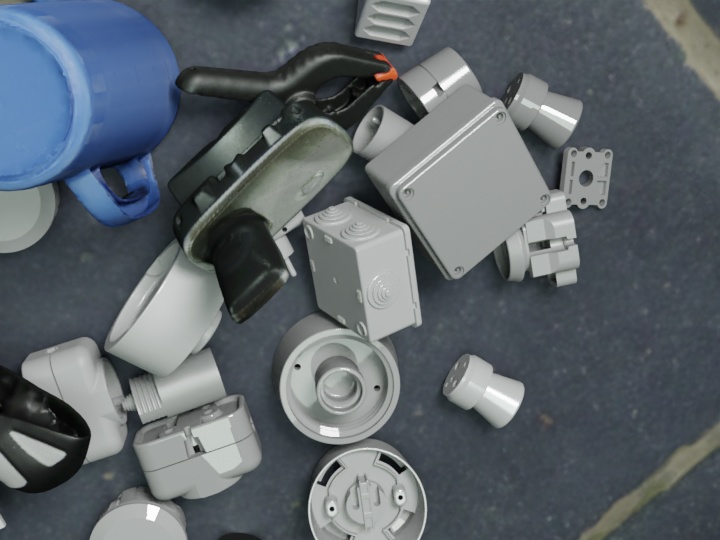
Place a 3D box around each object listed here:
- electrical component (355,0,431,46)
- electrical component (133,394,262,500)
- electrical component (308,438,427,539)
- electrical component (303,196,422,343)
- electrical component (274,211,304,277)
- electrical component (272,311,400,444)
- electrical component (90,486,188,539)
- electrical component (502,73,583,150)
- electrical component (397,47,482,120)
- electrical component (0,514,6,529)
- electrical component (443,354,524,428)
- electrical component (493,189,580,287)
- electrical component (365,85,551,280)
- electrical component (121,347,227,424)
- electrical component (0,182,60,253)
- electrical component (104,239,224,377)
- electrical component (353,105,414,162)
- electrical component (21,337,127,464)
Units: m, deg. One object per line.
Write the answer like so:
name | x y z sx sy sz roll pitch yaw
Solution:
electrical component | 0.027 -0.226 0.834 0.047 0.065 0.076 9 71 -8
electrical component | -0.132 0.150 0.891 0.095 0.053 0.059 -19 103 -2
electrical component | 0.004 0.194 0.909 0.099 0.064 0.099 -1 101 -6
electrical component | 0.000 0.000 0.844 0.048 0.100 0.099 -22 120 -25
electrical component | -0.079 -0.025 0.868 0.077 0.043 0.079 -27 103 -1
electrical component | -0.018 0.091 0.889 0.108 0.060 0.108 -1 101 -6
electrical component | -0.184 0.225 0.902 0.080 0.051 0.080 -1 101 -6
electrical component | 0.145 -0.129 0.871 0.055 0.045 0.045 26 97 -10
electrical component | 0.064 -0.144 0.856 0.047 0.055 0.055 -36 102 -2
electrical component | -0.332 0.203 0.876 0.081 0.064 0.042 -25 102 -1
electrical component | 0.104 0.102 0.912 0.055 0.045 0.045 31 96 -10
electrical component | 0.143 -0.022 0.886 0.057 0.058 0.078 -12 102 -7
electrical component | 0.078 -0.067 0.835 0.109 0.056 0.108 -40 128 -4
electrical component | -0.154 0.097 0.879 0.081 0.043 0.043 -19 102 -10
electrical component | -0.275 -0.056 0.838 0.080 0.051 0.080 -1 101 -6
electrical component | -0.144 0.033 0.843 0.060 0.108 0.108 35 96 -17
electrical component | 0.039 -0.094 0.866 0.081 0.043 0.043 28 97 -24
electrical component | -0.227 0.106 0.873 0.059 0.053 0.095 -18 102 -2
